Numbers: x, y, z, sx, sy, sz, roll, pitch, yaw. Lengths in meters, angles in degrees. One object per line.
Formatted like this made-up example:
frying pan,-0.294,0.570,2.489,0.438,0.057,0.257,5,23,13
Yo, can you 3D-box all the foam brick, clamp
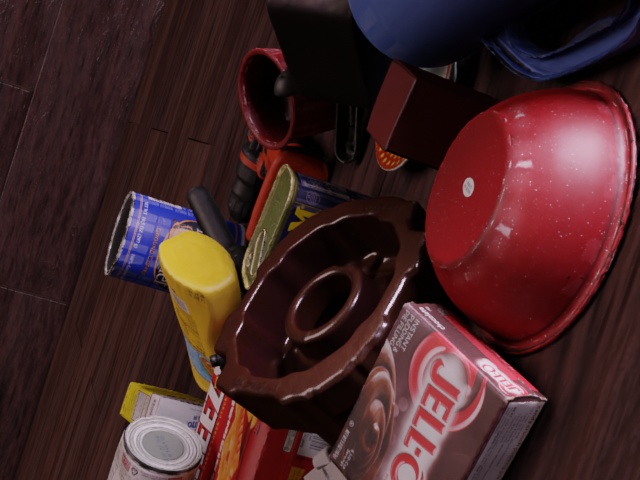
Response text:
foam brick,0.077,-0.075,0.688,0.053,0.078,0.051,-114,46,-65
clamp,0.018,-0.164,0.914,0.039,0.120,0.171,9,77,31
clamp,-0.080,0.051,1.062,0.210,0.036,0.164,-138,34,-58

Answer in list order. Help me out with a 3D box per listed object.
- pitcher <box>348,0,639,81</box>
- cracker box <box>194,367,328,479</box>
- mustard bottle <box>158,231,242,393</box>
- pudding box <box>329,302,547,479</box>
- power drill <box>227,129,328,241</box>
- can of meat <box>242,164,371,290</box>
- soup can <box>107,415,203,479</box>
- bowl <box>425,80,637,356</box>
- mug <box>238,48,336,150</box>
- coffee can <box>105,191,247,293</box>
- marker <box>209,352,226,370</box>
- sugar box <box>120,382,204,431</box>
pitcher,0.108,-0.178,0.626,0.149,0.145,0.243,-67,13,-18
cracker box,-0.048,0.168,0.848,0.214,0.072,0.164,-158,86,-73
mustard bottle,-0.098,0.089,1.003,0.096,0.058,0.191,38,148,43
pudding box,0.061,0.104,0.586,0.090,0.039,0.114,45,120,45
power drill,-0.049,-0.065,1.094,0.188,0.057,0.185,-106,34,-59
can of meat,-0.006,0.001,0.856,0.057,0.083,0.102,-112,43,-64
soup can,-0.142,0.203,0.876,0.068,0.068,0.102,-103,31,-58
bowl,0.104,-0.020,0.595,0.162,0.055,0.162,-163,90,-72
mug,-0.024,-0.143,0.988,0.117,0.081,0.093,45,139,37
coffee can,-0.167,0.012,1.240,0.103,0.140,0.103,-163,90,-72
marker,-0.023,0.075,0.792,0.020,0.121,0.020,165,90,-80
sugar box,-0.141,0.180,1.082,0.176,0.093,0.048,167,119,-69
